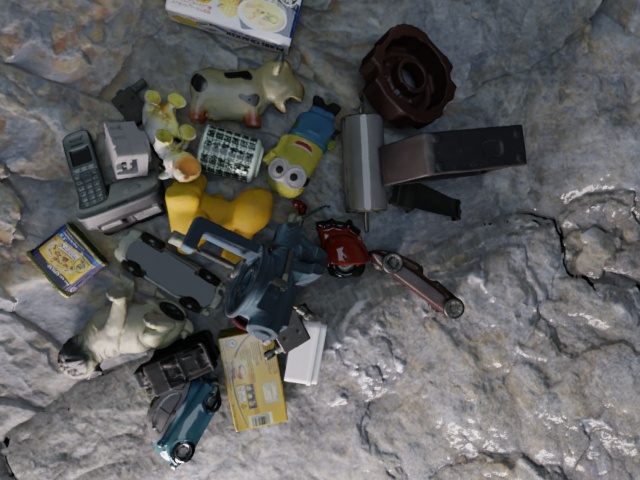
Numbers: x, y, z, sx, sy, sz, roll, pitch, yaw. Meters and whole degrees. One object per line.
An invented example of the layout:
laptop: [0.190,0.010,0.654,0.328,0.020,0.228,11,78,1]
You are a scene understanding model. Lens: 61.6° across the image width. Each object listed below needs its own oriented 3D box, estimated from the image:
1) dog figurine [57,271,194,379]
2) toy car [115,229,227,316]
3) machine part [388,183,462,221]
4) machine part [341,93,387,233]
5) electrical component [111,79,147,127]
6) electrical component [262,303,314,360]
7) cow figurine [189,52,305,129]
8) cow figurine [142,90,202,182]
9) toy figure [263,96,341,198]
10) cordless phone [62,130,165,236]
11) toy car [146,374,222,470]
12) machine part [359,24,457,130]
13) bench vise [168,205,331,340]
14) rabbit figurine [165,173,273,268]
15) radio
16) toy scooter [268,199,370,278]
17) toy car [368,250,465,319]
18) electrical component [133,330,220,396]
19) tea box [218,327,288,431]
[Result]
dog figurine: [-0.332,0.175,0.918,0.172,0.121,0.190,33,103,-3]
toy car: [-0.257,0.056,0.932,0.201,0.056,0.073,34,83,-9]
machine part: [0.193,-0.074,0.975,0.139,0.039,0.084,20,59,-10]
machine part: [0.078,-0.134,0.950,0.079,0.079,0.243,-4,93,-7]
electrical component: [-0.325,-0.229,0.923,0.094,0.021,0.063,-40,96,-2]
electrical component: [-0.056,0.145,0.882,0.102,0.045,0.078,-24,98,-8]
cow figurine: [-0.124,-0.256,0.918,0.195,0.085,0.127,2,99,-6]
cow figurine: [-0.246,-0.152,0.878,0.068,0.098,0.167,-8,67,-33]
toy figure: [-0.026,-0.156,0.935,0.082,0.089,0.180,23,79,24]
cordless phone: [-0.349,-0.113,0.906,0.147,0.088,0.184,-22,77,-5]
toy car: [-0.240,0.296,0.917,0.103,0.109,0.161,30,88,-13]
machine part: [0.152,-0.278,0.933,0.179,0.056,0.179,6,76,-26]
bench vise: [-0.107,0.025,0.819,0.240,0.129,0.223,27,67,-20]
rabbit figurine: [-0.161,-0.036,0.906,0.173,0.122,0.162,-10,99,-8]
radio: [0.228,-0.142,0.909,0.229,0.131,0.073,-11,93,-26]
toy scooter: [-0.002,-0.003,0.947,0.184,0.075,0.135,2,97,0]
toy car: [0.175,0.073,0.967,0.202,0.089,0.053,37,88,-6]
electrical component: [-0.243,0.208,0.911,0.134,0.115,0.058,-22,93,-7]
tea box: [-0.118,0.238,0.951,0.098,0.068,0.169,-9,93,-7]
